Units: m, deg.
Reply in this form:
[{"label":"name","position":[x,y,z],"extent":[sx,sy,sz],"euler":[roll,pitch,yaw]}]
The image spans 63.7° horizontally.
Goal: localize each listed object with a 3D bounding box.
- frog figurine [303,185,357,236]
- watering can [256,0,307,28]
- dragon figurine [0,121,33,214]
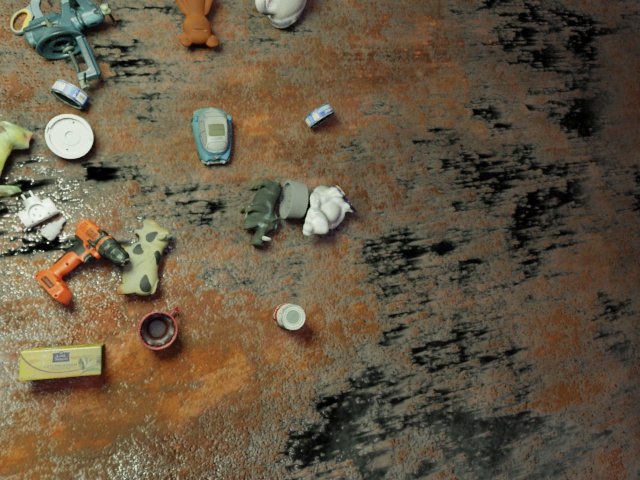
[{"label":"frog figurine","position":[0.004,-0.073,1.442],"extent":[0.124,0.160,0.134],"euler":[38,-13,33]},{"label":"watering can","position":[-0.067,-0.751,1.466],"extent":[0.104,0.352,0.221],"euler":[35,-17,7]},{"label":"dragon figurine","position":[-0.839,-0.145,1.152],"extent":[0.415,0.242,0.121],"euler":[-32,8,-30]}]
